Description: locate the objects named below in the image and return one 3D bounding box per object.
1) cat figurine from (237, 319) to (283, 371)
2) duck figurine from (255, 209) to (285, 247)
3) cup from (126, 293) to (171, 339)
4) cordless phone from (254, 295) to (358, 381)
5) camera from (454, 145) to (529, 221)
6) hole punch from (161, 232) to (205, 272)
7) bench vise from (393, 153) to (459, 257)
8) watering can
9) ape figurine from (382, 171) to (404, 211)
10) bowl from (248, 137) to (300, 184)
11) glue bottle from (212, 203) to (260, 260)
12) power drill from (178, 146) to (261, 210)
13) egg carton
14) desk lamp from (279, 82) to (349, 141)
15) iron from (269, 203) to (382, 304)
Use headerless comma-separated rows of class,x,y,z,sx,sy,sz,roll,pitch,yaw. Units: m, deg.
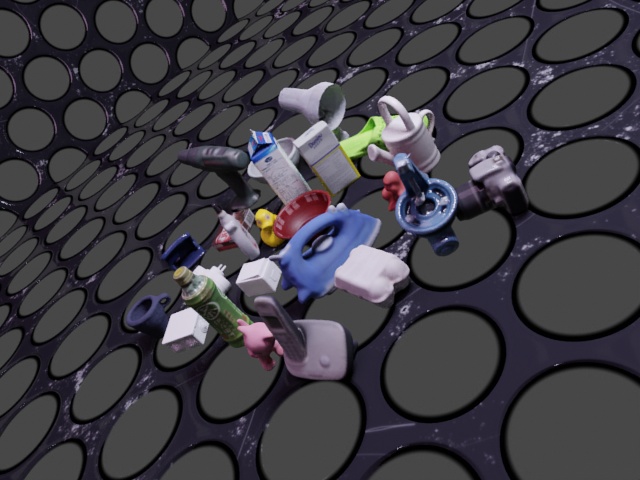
cat figurine,-0.123,0.192,1.125,0.067,0.118,0.127,-45,35,-12
duck figurine,-0.129,-0.043,1.435,0.077,0.086,0.104,-31,35,9
cup,-0.394,0.187,1.391,0.118,0.095,0.091,-37,34,-1
cordless phone,-0.029,0.166,1.013,0.147,0.186,0.094,-8,44,36
camera,0.312,-0.107,1.109,0.136,0.101,0.143,-26,36,15
hole punch,-0.390,0.031,1.575,0.109,0.091,0.100,-47,35,-14
bench vise,0.178,-0.092,1.102,0.121,0.220,0.206,-37,34,-1
watering can,0.185,-0.236,1.288,0.100,0.195,0.173,6,53,45
ape figurine,0.167,-0.112,1.249,0.076,0.092,0.077,-38,34,-1
bowl,-0.119,-0.212,1.636,0.167,0.075,0.167,-23,37,19
glue bottle,-0.212,-0.027,1.413,0.037,0.174,0.078,-36,34,1
power drill,-0.271,-0.182,1.615,0.228,0.209,0.076,-4,46,39
egg carton,0.100,0.070,1.114,0.149,0.070,0.107,17,61,50
desk lamp,-0.008,-0.324,1.545,0.202,0.214,0.118,8,54,46
iron,0.011,0.004,1.207,0.258,0.142,0.118,-45,35,-12
